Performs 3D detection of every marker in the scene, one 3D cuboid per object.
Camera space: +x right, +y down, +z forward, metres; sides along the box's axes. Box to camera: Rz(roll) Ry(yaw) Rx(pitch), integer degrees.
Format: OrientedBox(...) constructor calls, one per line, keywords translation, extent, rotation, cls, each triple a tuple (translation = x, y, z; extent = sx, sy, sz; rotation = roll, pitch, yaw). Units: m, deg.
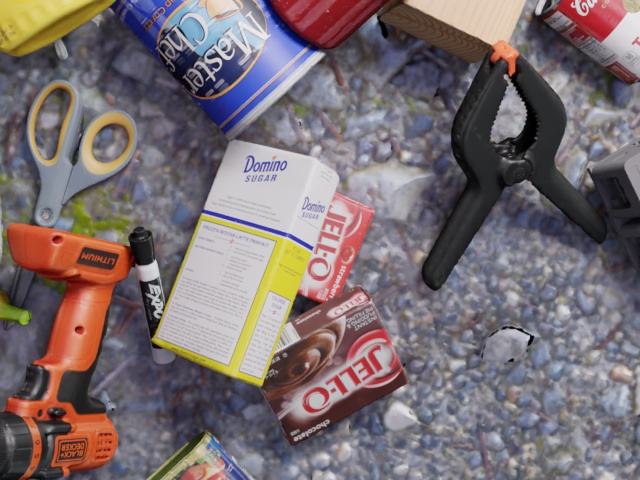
OrientedBox(translation=(-0.132, 0.044, 0.839), extent=(0.020, 0.020, 0.121), rotation=(-11, 120, -8), cls="marker")

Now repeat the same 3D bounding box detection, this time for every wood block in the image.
OrientedBox(translation=(0.135, -0.258, 0.850), extent=(0.090, 0.090, 0.206), rotation=(23, 90, -10), cls="wood block")

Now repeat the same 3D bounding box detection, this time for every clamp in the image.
OrientedBox(translation=(0.162, -0.060, 0.856), extent=(0.164, 0.036, 0.210), rotation=(-10, 124, -12), cls="clamp")

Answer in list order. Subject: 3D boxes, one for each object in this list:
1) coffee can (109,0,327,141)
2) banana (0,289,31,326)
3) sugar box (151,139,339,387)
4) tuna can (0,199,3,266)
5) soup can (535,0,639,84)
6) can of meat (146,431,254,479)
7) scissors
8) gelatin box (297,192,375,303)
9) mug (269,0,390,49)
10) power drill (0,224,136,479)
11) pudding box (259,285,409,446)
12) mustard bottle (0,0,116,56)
OrientedBox(translation=(-0.078, -0.161, 0.817), extent=(0.103, 0.103, 0.140), rotation=(-43, 98, -4), cls="coffee can")
OrientedBox(translation=(-0.320, 0.034, 0.799), extent=(0.197, 0.070, 0.037), rotation=(11, 81, -28), cls="banana")
OrientedBox(translation=(-0.057, 0.015, 0.828), extent=(0.048, 0.093, 0.176), rotation=(34, 77, -53), cls="sugar box")
OrientedBox(translation=(-0.264, -0.016, 0.807), extent=(0.033, 0.086, 0.086), rotation=(-3, 94, -7), cls="tuna can")
OrientedBox(translation=(0.238, -0.184, 0.880), extent=(0.102, 0.068, 0.068), rotation=(34, 88, -10), cls="soup can")
OrientedBox(translation=(-0.099, 0.216, 0.860), extent=(0.102, 0.057, 0.084), rotation=(-42, 95, -5), cls="can of meat")
OrientedBox(translation=(-0.198, -0.025, 0.851), extent=(0.096, 0.016, 0.202), rotation=(4, 93, -9), cls="scissors")
OrientedBox(translation=(-0.006, 0.001, 0.873), extent=(0.073, 0.030, 0.089), rotation=(23, 90, -10), cls="gelatin box")
OrientedBox(translation=(0.017, -0.199, 0.800), extent=(0.082, 0.117, 0.093), rotation=(-38, 84, 29), cls="mug")
OrientedBox(translation=(-0.208, 0.085, 0.788), extent=(0.057, 0.184, 0.187), rotation=(10, 88, 26), cls="power drill")
OrientedBox(translation=(0.005, 0.101, 0.863), extent=(0.113, 0.039, 0.090), rotation=(-27, 118, -3), cls="pudding box")
OrientedBox(translation=(-0.229, -0.234, 0.756), extent=(0.096, 0.058, 0.191), rotation=(-30, 91, 4), cls="mustard bottle")
